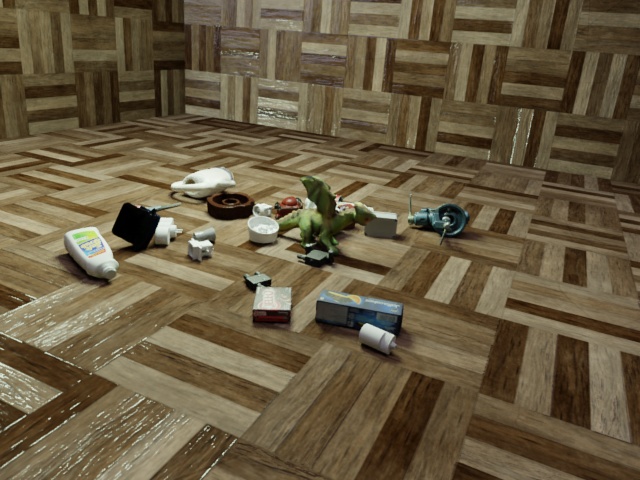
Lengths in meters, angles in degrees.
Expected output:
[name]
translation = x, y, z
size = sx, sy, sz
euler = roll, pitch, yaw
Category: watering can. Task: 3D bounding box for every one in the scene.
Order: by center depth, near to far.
[watering can]
translation = -0.422, -0.225, 2.034
size = 0.347, 0.103, 0.227
euler = 1, 17, 28

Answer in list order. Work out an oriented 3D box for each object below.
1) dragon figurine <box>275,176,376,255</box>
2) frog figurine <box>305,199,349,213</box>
[dragon figurine]
translation = -0.021, -0.093, 1.635
size = 0.412, 0.238, 0.124
euler = 15, 27, 22
[frog figurine]
translation = 0.005, -0.090, 1.783
size = 0.160, 0.120, 0.140
euler = 19, 42, 34
